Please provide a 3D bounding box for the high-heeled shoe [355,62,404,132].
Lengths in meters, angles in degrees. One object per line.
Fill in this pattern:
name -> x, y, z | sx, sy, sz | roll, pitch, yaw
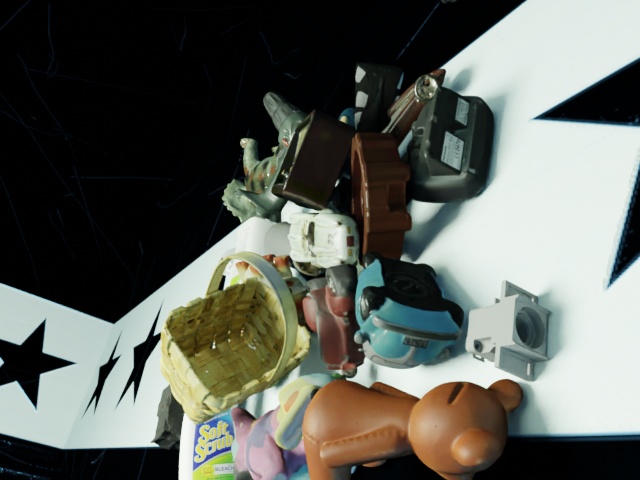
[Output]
high-heeled shoe -> 0.096, -0.233, 0.960 | 0.249, 0.086, 0.145 | -79, -3, -64

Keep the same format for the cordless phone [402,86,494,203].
cordless phone -> 0.141, -0.100, 0.714 | 0.184, 0.089, 0.146 | 138, 149, -62

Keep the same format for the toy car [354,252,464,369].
toy car -> 0.083, 0.086, 0.592 | 0.162, 0.109, 0.102 | -101, 25, -67

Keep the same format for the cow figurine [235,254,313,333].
cow figurine -> -0.073, 0.091, 0.876 | 0.195, 0.085, 0.127 | 3, 109, 67

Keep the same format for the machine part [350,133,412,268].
machine part -> 0.075, -0.052, 0.706 | 0.179, 0.056, 0.179 | 178, 88, -87

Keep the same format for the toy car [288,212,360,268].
toy car -> -0.002, -0.002, 0.755 | 0.202, 0.056, 0.073 | -173, 80, -65

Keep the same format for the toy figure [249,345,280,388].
toy figure -> -0.106, 0.177, 0.908 | 0.180, 0.089, 0.082 | -110, 35, -70

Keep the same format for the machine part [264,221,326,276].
machine part -> -0.039, 0.012, 0.943 | 0.079, 0.079, 0.243 | -65, 23, -3

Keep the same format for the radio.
radio -> -0.018, -0.119, 0.848 | 0.230, 0.073, 0.131 | -148, 81, -80

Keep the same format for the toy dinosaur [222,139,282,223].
toy dinosaur -> -0.086, -0.138, 1.157 | 0.405, 0.131, 0.192 | -11, 70, 54

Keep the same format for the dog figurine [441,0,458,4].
dog figurine -> 0.249, -0.458, 0.831 | 0.172, 0.121, 0.191 | -24, 13, 6

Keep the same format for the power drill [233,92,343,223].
power drill -> -0.076, -0.150, 1.041 | 0.232, 0.086, 0.207 | 41, 95, 22

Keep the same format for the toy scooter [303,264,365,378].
toy scooter -> 0.023, 0.109, 0.702 | 0.184, 0.075, 0.135 | 126, 137, -77

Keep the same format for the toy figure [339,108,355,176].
toy figure -> 0.053, -0.170, 0.958 | 0.058, 0.064, 0.154 | -41, 31, 46

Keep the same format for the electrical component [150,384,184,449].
electrical component -> -0.238, 0.317, 0.987 | 0.058, 0.115, 0.134 | -41, 34, 37

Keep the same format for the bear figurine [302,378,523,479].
bear figurine -> 0.085, 0.188, 0.496 | 0.196, 0.131, 0.120 | -4, 20, 30

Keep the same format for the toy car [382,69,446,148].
toy car -> 0.119, -0.171, 0.805 | 0.202, 0.053, 0.089 | -56, -6, 20

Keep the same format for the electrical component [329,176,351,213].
electrical component -> 0.041, -0.040, 0.870 | 0.075, 0.047, 0.119 | -49, 26, 31

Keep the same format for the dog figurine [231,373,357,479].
dog figurine -> -0.044, 0.241, 0.686 | 0.191, 0.108, 0.219 | -67, 21, -7
